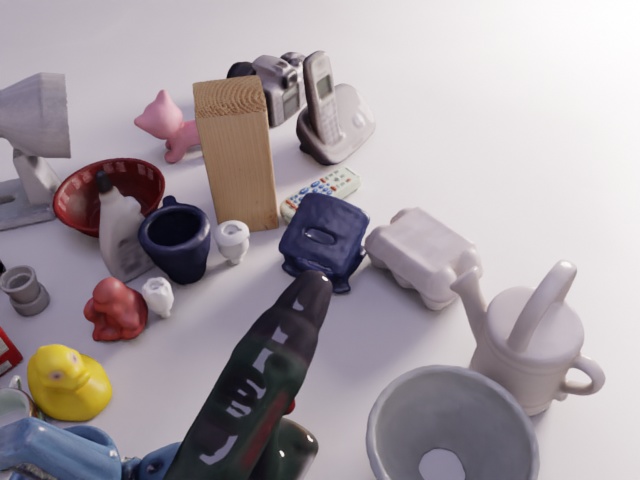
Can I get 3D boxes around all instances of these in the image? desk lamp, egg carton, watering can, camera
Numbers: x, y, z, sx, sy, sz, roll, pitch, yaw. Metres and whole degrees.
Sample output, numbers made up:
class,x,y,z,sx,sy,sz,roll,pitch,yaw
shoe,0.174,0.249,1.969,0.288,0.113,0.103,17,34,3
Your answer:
class,x,y,z,sx,sy,sz,roll,pitch,yaw
desk lamp,-0.437,-0.129,0.824,0.203,0.214,0.117,-15,48,-12
egg carton,0.137,0.021,0.763,0.107,0.069,0.150,-34,54,-27
watering can,0.215,0.094,0.605,0.172,0.194,0.101,16,49,17
camera,-0.093,-0.297,1.050,0.136,0.101,0.143,25,52,23

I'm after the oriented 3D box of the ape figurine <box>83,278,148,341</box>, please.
class,x,y,z,sx,sy,sz,roll,pitch,yaw
ape figurine,-0.252,0.081,0.702,0.077,0.092,0.076,33,56,29

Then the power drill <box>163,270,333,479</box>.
class,x,y,z,sx,sy,sz,roll,pitch,yaw
power drill,-0.051,0.166,0.535,0.075,0.209,0.230,20,50,20

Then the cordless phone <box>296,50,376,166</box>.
class,x,y,z,sx,sy,sz,roll,pitch,yaw
cordless phone,0.025,-0.228,0.922,0.094,0.185,0.148,26,52,24

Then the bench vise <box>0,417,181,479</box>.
class,x,y,z,sx,sy,sz,roll,pitch,yaw
bench vise,-0.198,0.196,0.503,0.208,0.220,0.121,-26,51,-21

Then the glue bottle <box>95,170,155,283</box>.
class,x,y,z,sx,sy,sz,roll,pitch,yaw
glue bottle,-0.258,-0.022,0.744,0.078,0.173,0.037,-33,54,-26

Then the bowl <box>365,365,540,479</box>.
class,x,y,z,sx,sy,sz,roll,pitch,yaw
bowl,0.127,0.215,0.575,0.167,0.075,0.167,-1,46,1

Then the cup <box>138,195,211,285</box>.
class,x,y,z,sx,sy,sz,roll,pitch,yaw
cup,-0.190,0.005,0.771,0.092,0.095,0.117,-15,48,-12

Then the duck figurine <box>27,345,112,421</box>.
class,x,y,z,sx,sy,sz,roll,pitch,yaw
duck figurine,-0.291,0.149,0.643,0.104,0.086,0.078,22,51,21

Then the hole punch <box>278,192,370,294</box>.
class,x,y,z,sx,sy,sz,roll,pitch,yaw
hole punch,0.007,0.003,0.769,0.108,0.091,0.101,21,51,20

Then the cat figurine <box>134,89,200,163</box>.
class,x,y,z,sx,sy,sz,roll,pitch,yaw
cat figurine,-0.233,-0.191,0.942,0.128,0.118,0.067,-7,47,-5
